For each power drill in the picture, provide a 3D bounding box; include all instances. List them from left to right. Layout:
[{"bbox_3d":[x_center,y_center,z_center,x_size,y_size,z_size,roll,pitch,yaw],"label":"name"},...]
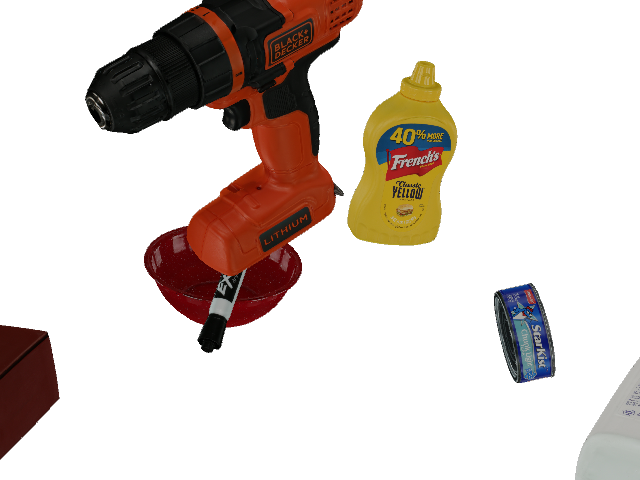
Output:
[{"bbox_3d":[-0.051,-0.066,0.652,0.184,0.188,0.057,-32,56,-26],"label":"power drill"}]

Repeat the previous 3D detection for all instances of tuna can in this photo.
[{"bbox_3d":[0.180,0.083,0.949,0.034,0.086,0.086,-12,0,1],"label":"tuna can"}]

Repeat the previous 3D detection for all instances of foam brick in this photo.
[{"bbox_3d":[-0.209,0.095,0.667,0.053,0.051,0.078,7,29,21],"label":"foam brick"}]

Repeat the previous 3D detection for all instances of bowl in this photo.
[{"bbox_3d":[-0.101,0.042,1.101,0.162,0.055,0.162,5,29,-3],"label":"bowl"}]

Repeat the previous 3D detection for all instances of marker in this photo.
[{"bbox_3d":[-0.071,0.033,0.842,0.020,0.121,0.020,13,-29,7],"label":"marker"}]

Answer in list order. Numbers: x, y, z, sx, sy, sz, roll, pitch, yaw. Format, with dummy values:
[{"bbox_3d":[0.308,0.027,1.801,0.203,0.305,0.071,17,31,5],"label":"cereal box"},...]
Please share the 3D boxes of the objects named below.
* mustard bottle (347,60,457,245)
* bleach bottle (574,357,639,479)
[{"bbox_3d":[0.090,-0.090,1.097,0.096,0.192,0.058,3,26,-14],"label":"mustard bottle"},{"bbox_3d":[0.244,0.095,0.655,0.103,0.068,0.250,18,29,28],"label":"bleach bottle"}]
